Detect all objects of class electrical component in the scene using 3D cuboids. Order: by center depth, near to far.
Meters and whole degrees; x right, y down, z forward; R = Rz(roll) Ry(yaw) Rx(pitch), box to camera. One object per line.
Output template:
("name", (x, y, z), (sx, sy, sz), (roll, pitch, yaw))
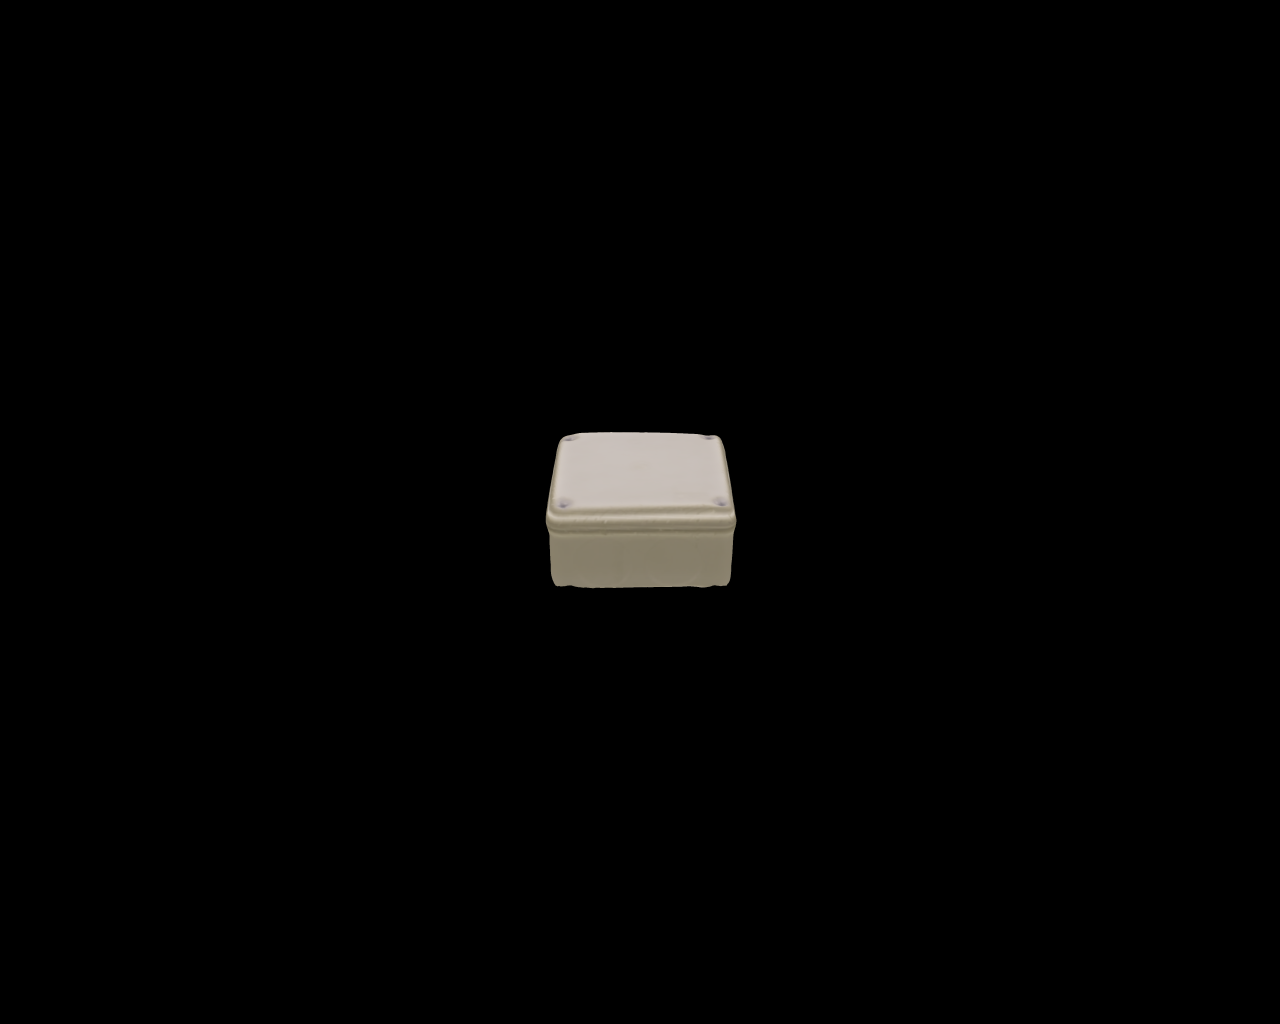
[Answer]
("electrical component", (0.001, -0.003, 0.650), (0.109, 0.056, 0.109), (0, 29, 0))
